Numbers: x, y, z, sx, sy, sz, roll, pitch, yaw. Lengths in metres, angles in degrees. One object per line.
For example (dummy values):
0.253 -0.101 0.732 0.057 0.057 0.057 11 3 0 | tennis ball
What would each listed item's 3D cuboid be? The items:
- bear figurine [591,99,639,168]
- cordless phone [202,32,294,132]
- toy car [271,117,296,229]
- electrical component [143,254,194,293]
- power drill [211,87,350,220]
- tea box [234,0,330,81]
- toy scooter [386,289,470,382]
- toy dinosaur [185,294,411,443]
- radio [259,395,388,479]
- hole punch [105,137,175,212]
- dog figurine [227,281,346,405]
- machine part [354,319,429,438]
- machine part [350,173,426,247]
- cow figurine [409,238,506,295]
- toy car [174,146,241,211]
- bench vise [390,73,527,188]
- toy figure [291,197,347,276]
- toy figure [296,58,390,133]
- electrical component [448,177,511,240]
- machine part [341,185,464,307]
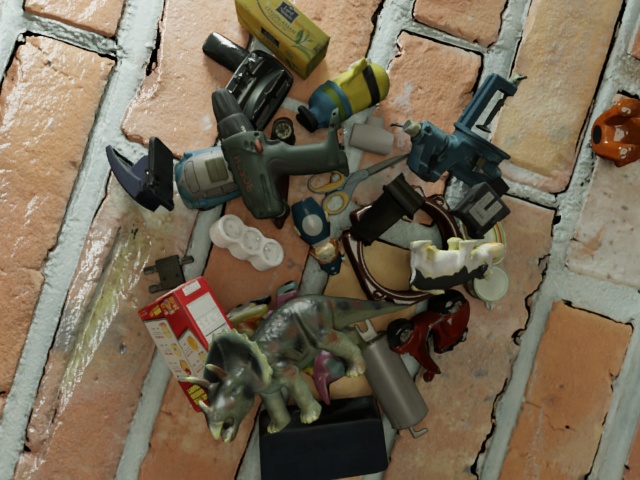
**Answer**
0.622 -0.195 1.003 0.196 0.132 0.120 2 94 2 | bear figurine
-0.157 -0.291 0.981 0.184 0.088 0.146 33 89 8 | cordless phone
-0.074 -0.120 0.972 0.053 0.089 0.202 5 92 -4 | toy car
-0.275 0.062 0.992 0.094 0.021 0.063 -16 92 -5 | electrical component
-0.061 -0.159 0.886 0.207 0.086 0.232 -12 92 -1 | power drill
-0.068 -0.378 0.967 0.169 0.098 0.068 42 87 -1 | tea box
0.212 0.181 0.991 0.184 0.075 0.135 -26 102 -23 | toy scooter
-0.034 0.163 0.855 0.405 0.131 0.192 -40 100 -32 | toy dinosaur
0.003 0.361 0.968 0.230 0.073 0.131 -7 113 -5 | radio
-0.311 -0.109 0.938 0.092 0.142 0.115 -6 80 -2 | hole punch
-0.052 0.197 0.969 0.192 0.108 0.219 -25 95 -5 | dog figurine
0.129 0.258 0.994 0.079 0.079 0.243 -27 93 -3 | machine part
0.113 -0.045 0.926 0.139 0.039 0.084 -41 98 -4 | machine part
0.236 0.045 0.919 0.167 0.068 0.098 0 90 -5 | cow figurine
-0.184 -0.115 0.958 0.162 0.103 0.109 -14 92 -2 | toy car
0.268 -0.204 0.970 0.223 0.129 0.240 30 106 -11 | bench vise
-0.003 -0.003 0.995 0.064 0.058 0.154 -24 94 29 | toy figure
0.044 -0.259 0.985 0.180 0.082 0.089 -39 111 -10 | toy figure
0.294 -0.063 0.944 0.119 0.048 0.075 -39 95 -7 | electrical component
0.156 0.014 0.991 0.201 0.087 0.201 -24 93 -4 | machine part
